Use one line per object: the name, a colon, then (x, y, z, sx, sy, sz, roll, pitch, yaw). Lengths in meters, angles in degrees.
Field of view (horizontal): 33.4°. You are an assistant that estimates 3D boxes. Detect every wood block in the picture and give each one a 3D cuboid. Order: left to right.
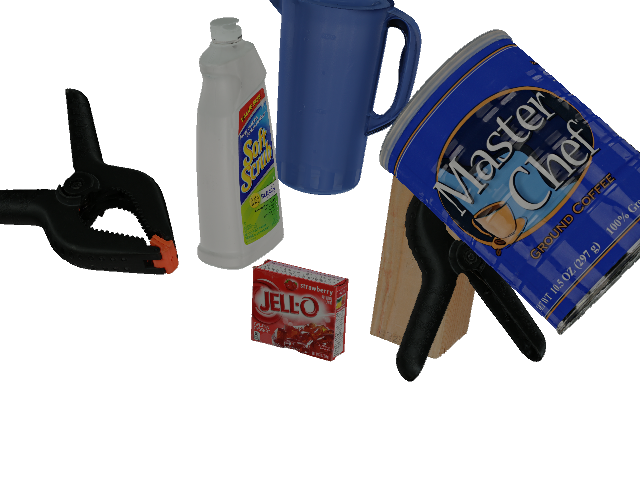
wood block: (0.127, 0.014, 1.203, 0.090, 0.206, 0.090, 19, 26, 26)

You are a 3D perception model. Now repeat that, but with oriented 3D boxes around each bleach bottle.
bleach bottle: (-0.092, -0.103, 1.109, 0.068, 0.251, 0.102, 13, 31, 31)

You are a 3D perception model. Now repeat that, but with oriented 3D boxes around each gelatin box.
gelatin box: (-0.020, 0.063, 0.973, 0.089, 0.073, 0.030, 13, 20, 26)

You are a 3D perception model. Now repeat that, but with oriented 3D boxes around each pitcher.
pitcher: (0.018, -0.181, 1.288, 0.144, 0.243, 0.149, -7, 29, -26)

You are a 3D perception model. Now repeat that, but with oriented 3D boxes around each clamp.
clamp: (-0.185, -0.041, 0.839, 0.210, 0.164, 0.036, 24, -33, 23)
clamp: (0.095, 0.021, 0.784, 0.120, 0.171, 0.039, -15, -3, -27)

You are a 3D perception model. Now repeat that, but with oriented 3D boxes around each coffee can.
coffee can: (0.117, -0.033, 0.593, 0.140, 0.103, 0.102, 45, 14, 14)
